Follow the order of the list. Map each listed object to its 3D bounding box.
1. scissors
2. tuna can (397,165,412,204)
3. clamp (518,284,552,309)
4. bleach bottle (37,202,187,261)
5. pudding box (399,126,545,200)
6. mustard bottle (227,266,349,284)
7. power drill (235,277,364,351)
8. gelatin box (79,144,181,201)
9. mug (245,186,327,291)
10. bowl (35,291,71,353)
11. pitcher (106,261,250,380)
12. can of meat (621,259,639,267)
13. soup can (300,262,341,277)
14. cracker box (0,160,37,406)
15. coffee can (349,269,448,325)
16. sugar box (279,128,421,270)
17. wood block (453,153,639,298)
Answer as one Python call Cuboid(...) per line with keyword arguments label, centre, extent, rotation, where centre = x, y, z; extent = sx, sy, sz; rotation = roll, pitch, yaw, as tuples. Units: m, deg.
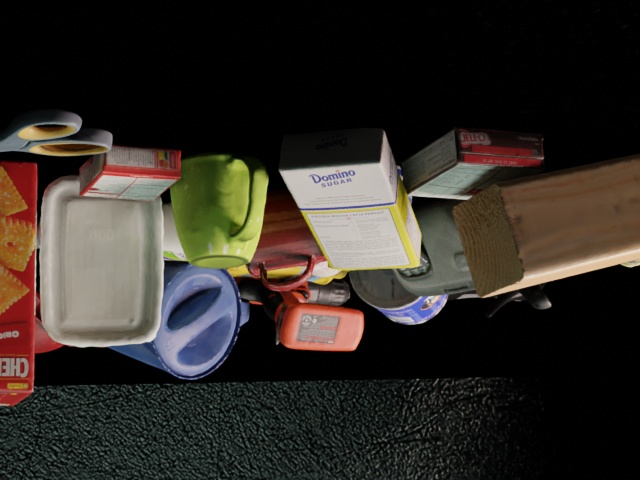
Cuboid(label="scissors", centre=(-0.276, -0.087, 0.889), extent=(0.201, 0.016, 0.096), rotation=(-1, 166, -4))
Cuboid(label="tuna can", centre=(0.048, -0.048, 1.054), extent=(0.086, 0.034, 0.086), rotation=(-1, 167, 0))
Cuboid(label="clamp", centre=(0.210, 0.018, 1.196), extent=(0.210, 0.164, 0.036), rotation=(-4, 126, 44))
Cuboid(label="bleach bottle", centre=(-0.196, -0.007, 1.147), extent=(0.251, 0.068, 0.102), rotation=(-1, 170, 12))
Cuboid(label="pudding box", centre=(0.137, -0.068, 0.970), extent=(0.089, 0.039, 0.114), rotation=(4, 164, -22))
Cuboid(label="mustard bottle", centre=(-0.038, 0.022, 1.296), extent=(0.191, 0.058, 0.096), rotation=(6, 170, -28))
Cuboid(label="power drill", centre=(-0.018, 0.082, 1.336), extent=(0.184, 0.057, 0.188), rotation=(4, -167, -25))
Cuboid(label="gelatin box", centre=(-0.175, -0.062, 0.979), extent=(0.073, 0.030, 0.089), rotation=(3, 167, -25))
Cuboid(label="mug", centre=(-0.034, -0.003, 1.075), extent=(0.081, 0.117, 0.093), rotation=(-9, 146, 11))
Cuboid(label="bowl", centre=(-0.380, 0.088, 1.327), extent=(0.055, 0.162, 0.162), rotation=(-41, 168, -6))
Cuboid(label="pitcher", centre=(-0.211, 0.074, 1.264), extent=(0.243, 0.145, 0.149), rotation=(11, 146, 41))
Cuboid(label="can of meat", centre=(0.372, -0.017, 1.150), extent=(0.102, 0.057, 0.084), rotation=(-15, 165, -8))
Cuboid(label="soup can", centre=(-0.008, 0.001, 1.191), extent=(0.068, 0.068, 0.102), rotation=(-5, 167, 16))
Cuboid(label="cracker box", centre=(-0.315, 0.046, 1.020), extent=(0.072, 0.214, 0.164), rotation=(3, 166, -21))
Cuboid(label="coffee can", centre=(0.100, 0.045, 1.313), extent=(0.103, 0.103, 0.140), rotation=(-5, 167, 14))
Cuboid(label="sugar box", centre=(0.032, -0.034, 0.978), extent=(0.093, 0.048, 0.176), rotation=(-3, 146, 15))
Cuboid(label="wood block", centre=(0.240, -0.017, 0.982), extent=(0.205, 0.090, 0.091), rotation=(-12, 170, -21))
